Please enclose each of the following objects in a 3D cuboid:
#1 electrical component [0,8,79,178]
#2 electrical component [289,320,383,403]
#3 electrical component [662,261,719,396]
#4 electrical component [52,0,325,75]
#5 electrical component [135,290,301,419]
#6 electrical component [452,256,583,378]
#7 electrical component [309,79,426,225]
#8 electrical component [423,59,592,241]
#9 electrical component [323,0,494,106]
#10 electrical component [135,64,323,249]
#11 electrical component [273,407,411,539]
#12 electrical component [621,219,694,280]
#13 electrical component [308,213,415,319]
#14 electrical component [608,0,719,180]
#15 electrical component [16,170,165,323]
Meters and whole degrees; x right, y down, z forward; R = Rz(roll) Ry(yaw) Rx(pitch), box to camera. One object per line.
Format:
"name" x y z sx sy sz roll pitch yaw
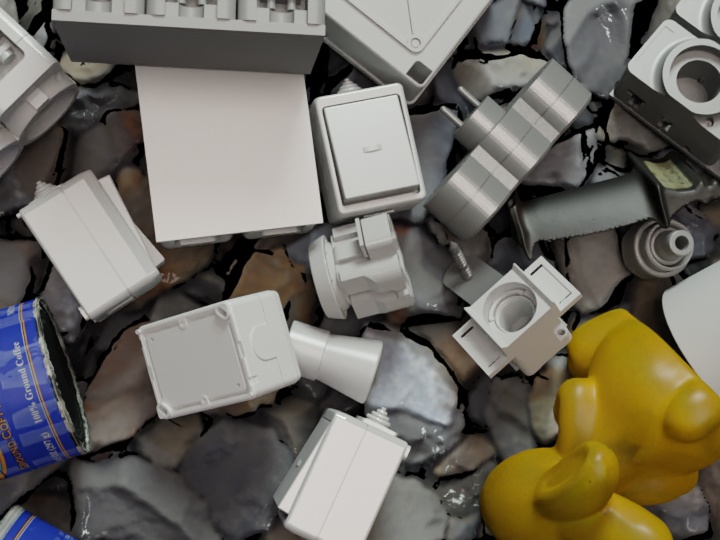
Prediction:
"electrical component" -0.252 -0.083 0.670 0.062 0.089 0.150 43 81 -3
"electrical component" -0.022 0.059 0.719 0.065 0.044 0.044 18 83 -2
"electrical component" 0.262 0.041 0.721 0.108 0.108 0.060 48 120 -2
"electrical component" -0.099 -0.161 0.636 0.150 0.089 0.061 2 86 -8
"electrical component" -0.093 0.055 0.690 0.096 0.061 0.061 -17 88 33
"electrical component" 0.109 0.036 0.723 0.081 0.064 0.042 -41 52 2
"electrical component" 0.002 -0.084 0.722 0.062 0.061 0.096 -12 88 -9
"electrical component" 0.089 -0.094 0.740 0.074 0.052 0.138 41 81 -4
"electrical component" 0.027 -0.189 0.736 0.109 0.056 0.108 38 82 -4
"electrical component" -0.092 -0.113 0.711 0.105 0.060 0.186 -7 87 -9
"electrical component" -0.012 0.130 0.704 0.061 0.062 0.096 26 83 -6
"electrical component" 0.210 -0.016 0.747 0.043 0.062 0.043 1 86 -8
"electrical component" 0.000 0.000 0.713 0.057 0.078 0.058 -15 53 6
"electrical component" 0.285 -0.114 0.748 0.186 0.060 0.105 39 81 8
"electrical component" -0.172 -0.021 0.691 0.061 0.062 0.096 -34 91 -9
